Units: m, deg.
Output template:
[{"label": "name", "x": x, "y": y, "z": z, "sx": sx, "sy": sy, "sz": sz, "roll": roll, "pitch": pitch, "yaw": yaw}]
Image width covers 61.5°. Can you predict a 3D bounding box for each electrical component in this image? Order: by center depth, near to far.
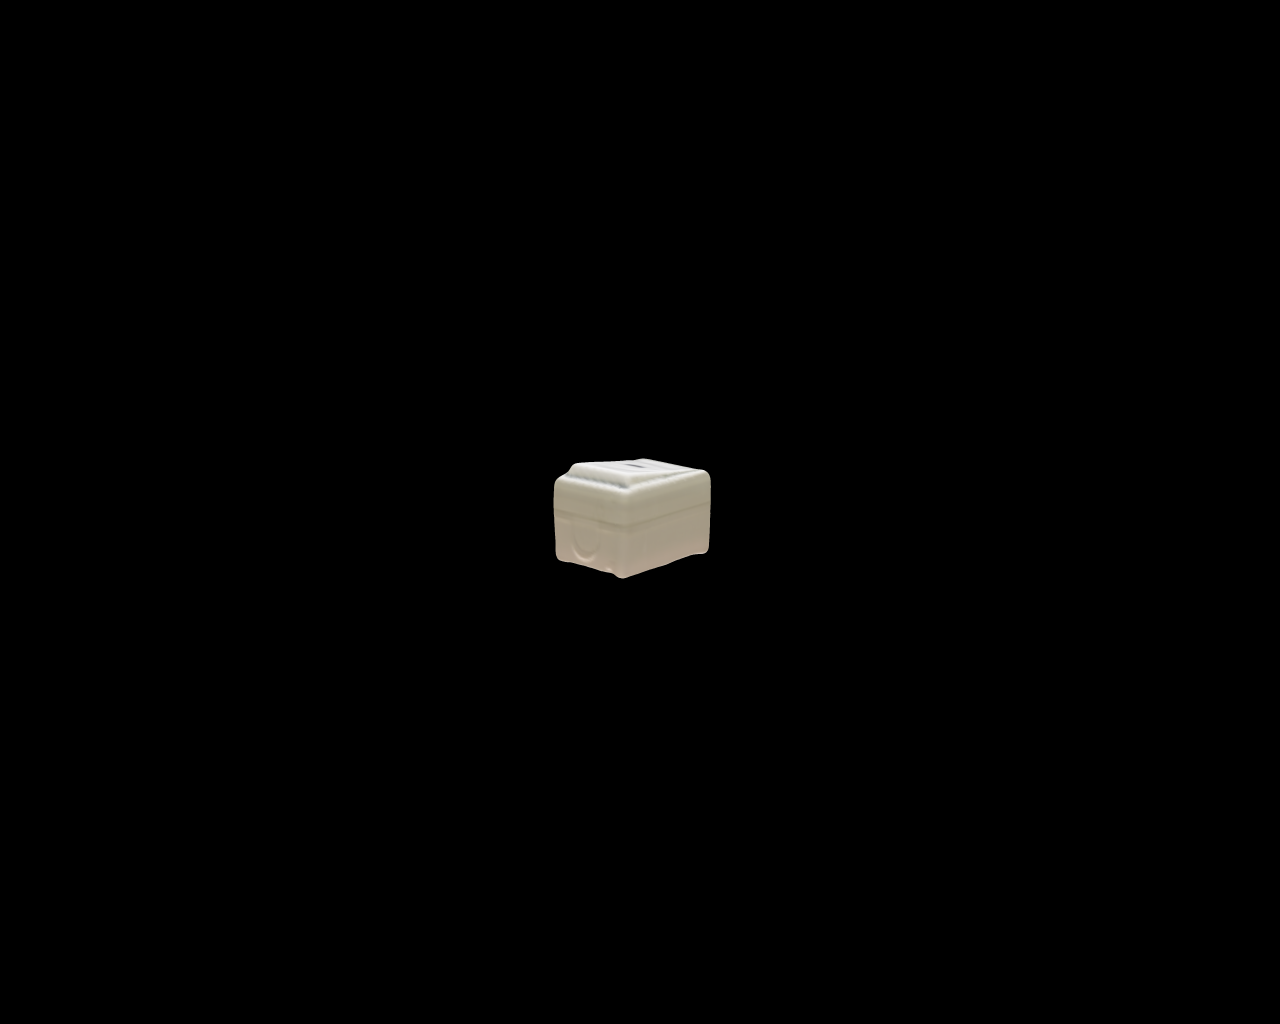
[{"label": "electrical component", "x": 0.001, "y": -0.003, "z": 0.650, "sx": 0.062, "sy": 0.061, "sz": 0.096, "roll": 14, "pitch": 20, "yaw": 42}]
